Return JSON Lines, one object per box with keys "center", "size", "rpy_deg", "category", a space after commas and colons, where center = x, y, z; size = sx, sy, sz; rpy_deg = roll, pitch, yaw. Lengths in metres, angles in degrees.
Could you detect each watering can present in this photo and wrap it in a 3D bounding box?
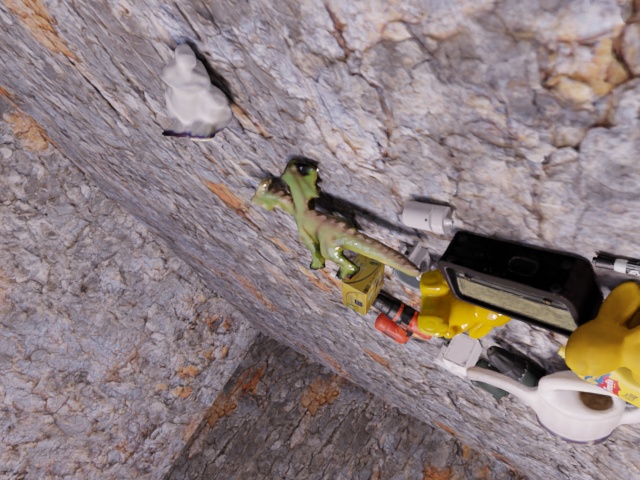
{"center": [0.484, 0.329, 1.060], "size": [0.348, 0.106, 0.219], "rpy_deg": [4, 143, 21], "category": "watering can"}

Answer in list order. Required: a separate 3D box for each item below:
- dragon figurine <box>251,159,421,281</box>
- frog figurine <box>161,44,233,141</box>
{"center": [0.003, -0.051, 1.014], "size": [0.411, 0.124, 0.238], "rpy_deg": [10, 142, 48], "category": "dragon figurine"}
{"center": [-0.219, -0.261, 0.900], "size": [0.139, 0.124, 0.156], "rpy_deg": [26, 124, 44], "category": "frog figurine"}
